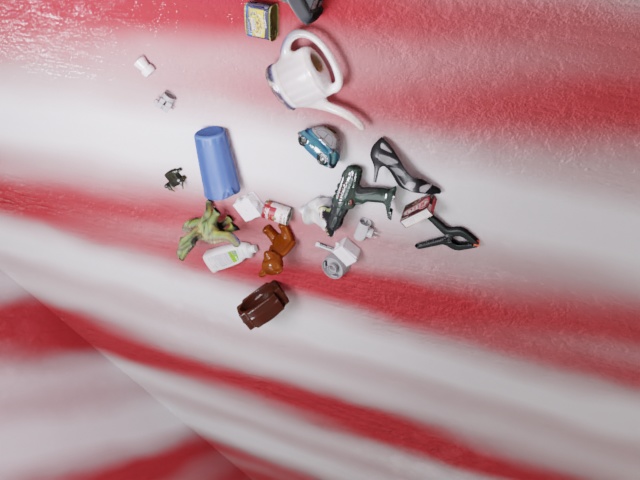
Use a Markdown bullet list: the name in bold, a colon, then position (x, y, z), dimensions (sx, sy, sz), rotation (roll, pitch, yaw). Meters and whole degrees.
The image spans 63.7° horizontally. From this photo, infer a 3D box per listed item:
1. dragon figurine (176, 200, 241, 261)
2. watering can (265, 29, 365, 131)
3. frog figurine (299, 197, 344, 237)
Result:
- **dragon figurine**: position (-0.436, -0.007, 1.939), dimensions (0.242, 0.417, 0.120), rotation (-43, 124, 3)
- **watering can**: position (-0.022, -0.445, 1.526), dimensions (0.223, 0.106, 0.342), rotation (-15, 118, 34)
- **frog figurine**: position (0.006, -0.092, 1.821), dimensions (0.135, 0.124, 0.160), rotation (50, 166, -29)
